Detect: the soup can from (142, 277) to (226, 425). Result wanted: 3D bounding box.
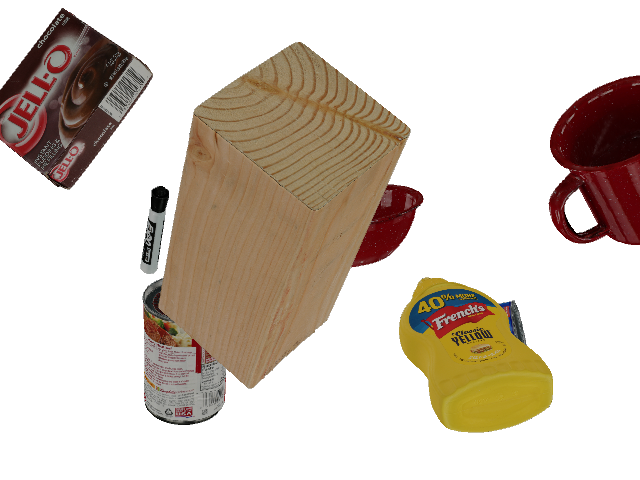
[{"bbox_3d":[-0.108,0.088,0.857,0.068,0.102,0.068,4,29,-2],"label":"soup can"}]

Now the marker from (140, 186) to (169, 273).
[{"bbox_3d":[-0.179,-0.011,1.152,0.020,0.121,0.020,9,43,-9],"label":"marker"}]

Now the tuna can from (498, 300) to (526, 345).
[{"bbox_3d":[0.219,0.115,1.251,0.034,0.086,0.086,-12,-3,15],"label":"tuna can"}]

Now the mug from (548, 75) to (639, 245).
[{"bbox_3d":[0.205,-0.043,0.721,0.117,0.081,0.093,-41,33,-7],"label":"mug"}]

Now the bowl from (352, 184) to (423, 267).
[{"bbox_3d":[0.025,-0.012,1.065,0.162,0.055,0.162,-6,16,2],"label":"bowl"}]

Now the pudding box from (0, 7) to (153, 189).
[{"bbox_3d":[-0.195,-0.109,0.815,0.090,0.113,0.039,35,-4,28],"label":"pudding box"}]

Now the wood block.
[{"bbox_3d":[-0.030,-0.008,0.663,0.090,0.091,0.206,-40,-17,-33],"label":"wood block"}]

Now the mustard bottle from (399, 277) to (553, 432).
[{"bbox_3d":[0.121,0.086,0.923,0.096,0.058,0.192,-12,29,-8],"label":"mustard bottle"}]
